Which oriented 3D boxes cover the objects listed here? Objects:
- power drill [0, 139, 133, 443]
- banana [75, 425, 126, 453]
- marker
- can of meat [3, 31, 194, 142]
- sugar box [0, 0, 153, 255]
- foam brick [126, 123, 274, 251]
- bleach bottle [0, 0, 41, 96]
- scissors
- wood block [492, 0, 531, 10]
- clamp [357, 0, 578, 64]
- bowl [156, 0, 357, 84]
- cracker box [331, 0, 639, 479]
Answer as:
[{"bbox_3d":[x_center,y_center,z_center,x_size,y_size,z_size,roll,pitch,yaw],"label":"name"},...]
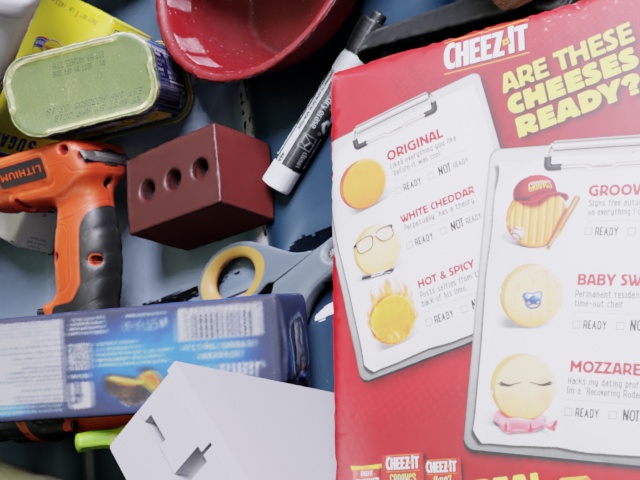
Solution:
[{"bbox_3d":[-0.178,0.038,0.699,0.185,0.057,0.187,-12,84,27],"label":"power drill"},{"bbox_3d":[-0.043,0.157,0.574,0.198,0.069,0.037,38,146,21],"label":"banana"},{"bbox_3d":[0.004,-0.083,0.637,0.020,0.020,0.121,39,102,38],"label":"marker"},{"bbox_3d":[-0.141,-0.096,0.686,0.102,0.084,0.057,-13,93,7],"label":"can of meat"},{"bbox_3d":[-0.198,-0.088,0.780,0.093,0.048,0.176,31,96,39],"label":"sugar box"},{"bbox_3d":[-0.074,-0.031,0.662,0.078,0.051,0.053,-19,66,33],"label":"foam brick"},{"bbox_3d":[-0.248,-0.089,0.715,0.102,0.068,0.251,-93,27,-50],"label":"bleach bottle"},{"bbox_3d":[-0.004,0.001,0.621,0.202,0.016,0.096,-50,54,16],"label":"scissors"},{"bbox_3d":[0.101,-0.232,0.534,0.091,0.090,0.206,-21,53,32],"label":"wood block"},{"bbox_3d":[0.116,-0.120,0.548,0.210,0.036,0.165,-49,50,13],"label":"clamp"},{"bbox_3d":[-0.026,-0.166,0.661,0.162,0.055,0.162,-12,70,35],"label":"bowl"},{"bbox_3d":[0.091,0.017,0.454,0.164,0.072,0.213,-11,70,31],"label":"cracker box"}]
